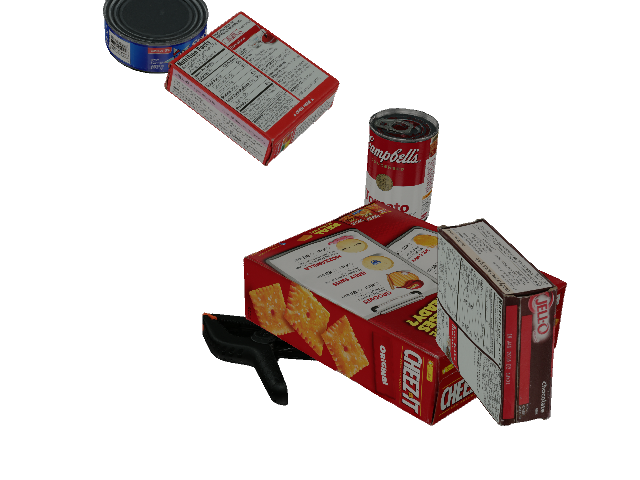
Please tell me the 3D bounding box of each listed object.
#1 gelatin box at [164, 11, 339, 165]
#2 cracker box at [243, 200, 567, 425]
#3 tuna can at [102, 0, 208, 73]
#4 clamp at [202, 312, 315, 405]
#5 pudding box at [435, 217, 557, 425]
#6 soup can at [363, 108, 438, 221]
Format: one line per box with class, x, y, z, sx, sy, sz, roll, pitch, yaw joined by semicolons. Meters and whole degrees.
gelatin box;-0.045;-0.101;0.697;0.089;0.073;0.030;37;-34;11
cracker box;0.066;0.052;0.883;0.163;0.072;0.214;-24;36;-38
tuna can;-0.137;-0.177;0.887;0.086;0.086;0.034;0;-41;-9
clamp;-0.065;0.127;1.219;0.210;0.036;0.164;14;21;30
pudding box;0.108;0.048;0.670;0.039;0.090;0.113;-8;25;-14
soup can;0.079;-0.071;1.058;0.068;0.102;0.068;2;33;-1
